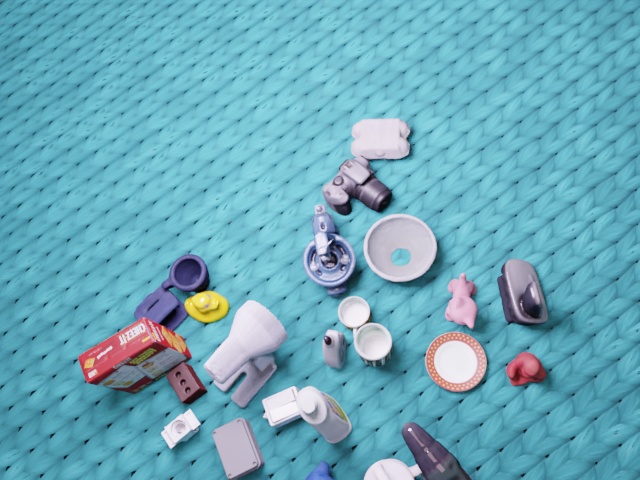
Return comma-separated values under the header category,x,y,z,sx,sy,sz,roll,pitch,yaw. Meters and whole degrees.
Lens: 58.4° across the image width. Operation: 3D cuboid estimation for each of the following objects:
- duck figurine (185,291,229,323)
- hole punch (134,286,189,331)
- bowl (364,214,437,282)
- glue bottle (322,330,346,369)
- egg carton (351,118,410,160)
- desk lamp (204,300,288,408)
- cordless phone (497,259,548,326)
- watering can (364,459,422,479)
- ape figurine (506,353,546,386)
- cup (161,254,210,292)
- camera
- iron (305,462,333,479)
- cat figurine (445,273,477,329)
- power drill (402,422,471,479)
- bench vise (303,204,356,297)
category,x,y,z,sx,sy,sz,roll,pitch,yaw
duck figurine,-0.278,0.152,1.365,0.104,0.086,0.077,2,70,11
hole punch,-0.390,0.170,1.374,0.101,0.091,0.109,40,80,21
bowl,0.187,0.028,1.341,0.167,0.075,0.167,-3,69,8
glue bottle,0.027,0.228,1.237,0.037,0.173,0.078,5,70,12
egg carton,0.154,-0.254,1.458,0.150,0.069,0.107,0,69,10
desk lamp,-0.159,0.249,1.239,0.117,0.214,0.203,35,78,20
cordless phone,0.439,0.099,1.212,0.094,0.185,0.147,-13,68,5
watering can,0.129,0.485,1.110,0.100,0.194,0.173,35,79,20
ape figurine,0.435,0.270,1.197,0.077,0.092,0.076,22,74,17
cup,-0.317,0.097,1.388,0.118,0.095,0.091,-29,67,-2
camera,0.097,-0.122,1.400,0.136,0.101,0.143,40,80,21
iron,-0.035,0.577,1.131,0.118,0.142,0.258,31,77,19
cat figurine,0.312,0.135,1.256,0.067,0.118,0.128,4,70,11
power drill,0.239,0.452,1.096,0.075,0.209,0.229,-40,68,-7
bench vise,0.001,0.010,1.300,0.121,0.220,0.207,-29,67,-2
